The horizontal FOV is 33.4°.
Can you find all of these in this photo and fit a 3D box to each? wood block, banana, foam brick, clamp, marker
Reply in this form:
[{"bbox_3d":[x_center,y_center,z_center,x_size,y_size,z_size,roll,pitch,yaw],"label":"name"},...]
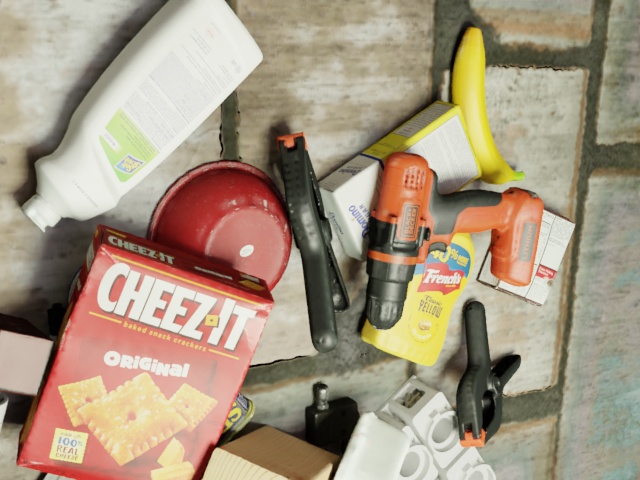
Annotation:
[{"bbox_3d":[-0.051,0.246,1.031,0.206,0.091,0.090,22,90,-80],"label":"wood block"},{"bbox_3d":[0.176,-0.135,1.184,0.069,0.037,0.198,-46,127,-37],"label":"banana"},{"bbox_3d":[-0.272,0.096,0.920,0.052,0.078,0.051,18,91,-37],"label":"foam brick"},{"bbox_3d":[-0.007,0.001,1.047,0.036,0.164,0.210,-12,106,7],"label":"clamp"},{"bbox_3d":[-0.239,0.116,0.983,0.020,0.020,0.121,-8,108,-32],"label":"marker"},{"bbox_3d":[0.186,0.157,1.234,0.120,0.039,0.171,52,39,-23],"label":"clamp"}]

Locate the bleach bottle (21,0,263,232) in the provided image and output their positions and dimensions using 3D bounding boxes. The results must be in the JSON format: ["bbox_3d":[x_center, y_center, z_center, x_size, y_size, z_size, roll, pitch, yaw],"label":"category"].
[{"bbox_3d":[-0.169,-0.111,0.941,0.250,0.068,0.102,-47,122,-11],"label":"bleach bottle"}]

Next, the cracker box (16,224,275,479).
[{"bbox_3d":[-0.155,0.116,0.945,0.164,0.072,0.214,20,102,-18],"label":"cracker box"}]

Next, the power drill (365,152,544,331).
[{"bbox_3d":[0.137,0.007,1.114,0.187,0.057,0.184,4,101,-27],"label":"power drill"}]

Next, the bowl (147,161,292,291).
[{"bbox_3d":[-0.084,0.007,1.035,0.161,0.055,0.162,-10,108,-32],"label":"bowl"}]

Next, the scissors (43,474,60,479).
[{"bbox_3d":[-0.283,0.246,0.993,0.096,0.016,0.202,17,93,-36],"label":"scissors"}]

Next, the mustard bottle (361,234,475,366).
[{"bbox_3d":[0.121,0.038,1.179,0.096,0.058,0.191,23,90,-33],"label":"mustard bottle"}]

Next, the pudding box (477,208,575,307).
[{"bbox_3d":[0.246,0.014,1.269,0.089,0.039,0.113,21,89,-35],"label":"pudding box"}]

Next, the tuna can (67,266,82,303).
[{"bbox_3d":[-0.189,0.055,0.990,0.085,0.034,0.086,-10,108,-31],"label":"tuna can"}]

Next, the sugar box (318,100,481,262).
[{"bbox_3d":[0.086,-0.064,1.135,0.176,0.048,0.093,-34,119,-18],"label":"sugar box"}]

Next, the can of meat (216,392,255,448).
[{"bbox_3d":[-0.128,0.168,1.050,0.102,0.058,0.084,-46,121,-15],"label":"can of meat"}]
